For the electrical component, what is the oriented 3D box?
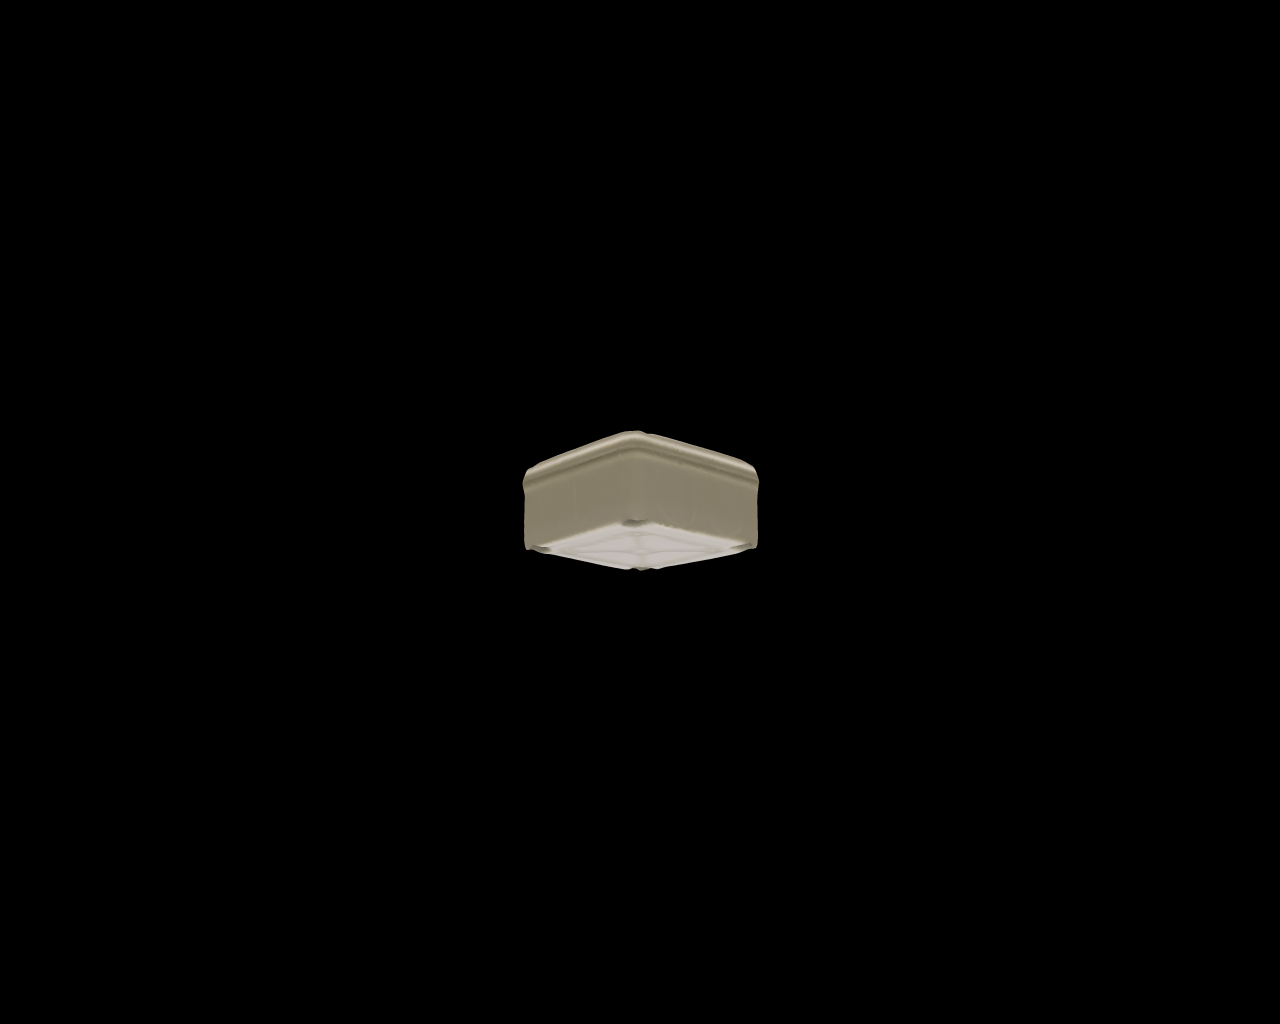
[{"bbox_3d":[0.001,-0.003,0.650,0.109,0.056,0.108,14,-20,-42],"label":"electrical component"}]
